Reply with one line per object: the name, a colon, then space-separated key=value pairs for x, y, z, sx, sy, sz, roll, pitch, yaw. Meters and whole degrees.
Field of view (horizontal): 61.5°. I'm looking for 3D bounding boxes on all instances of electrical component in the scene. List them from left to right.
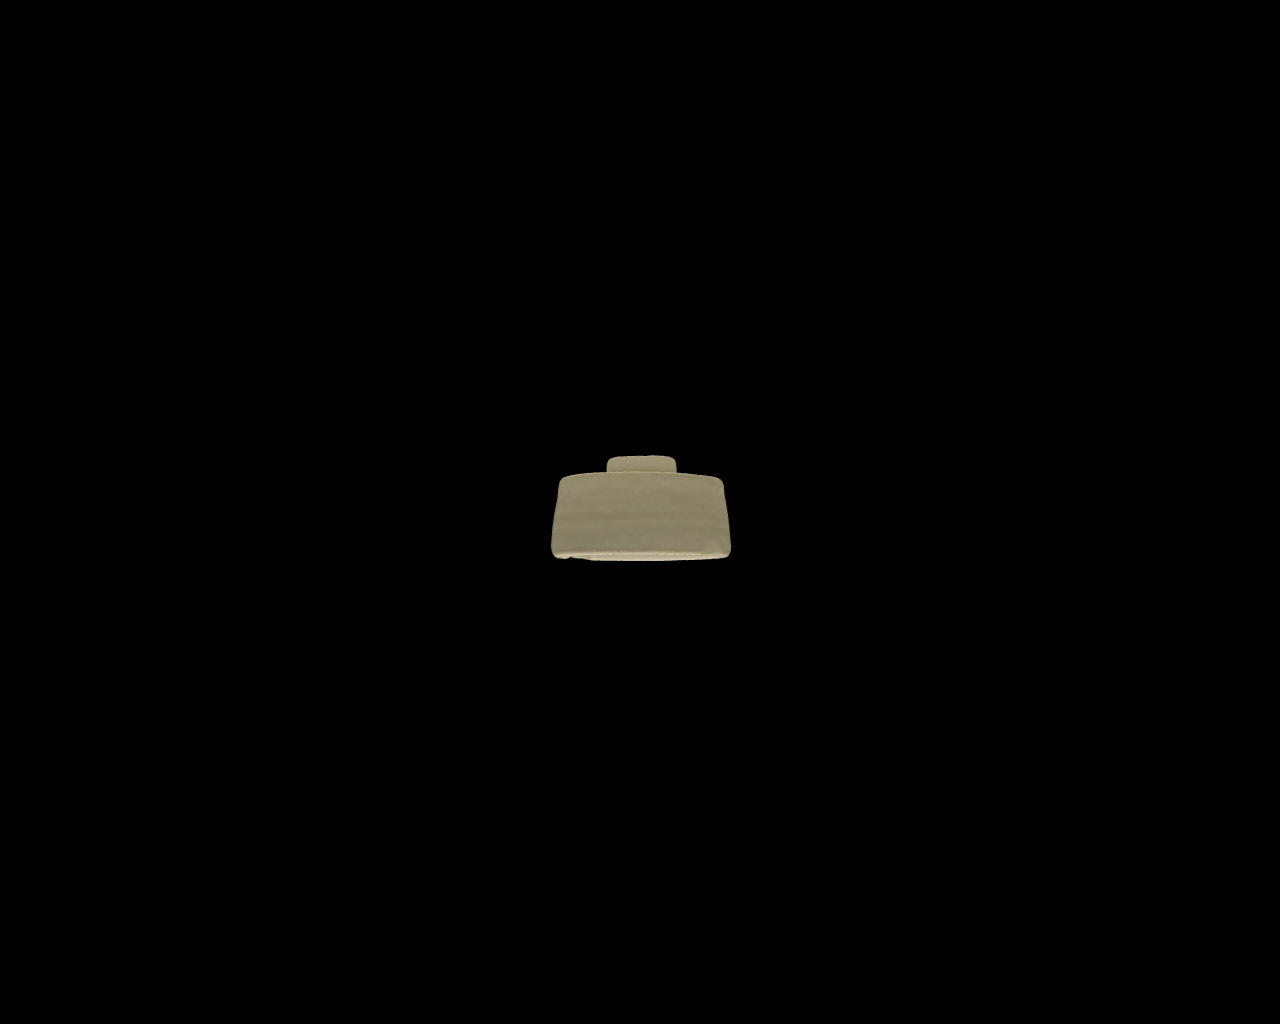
electrical component: x=0.001 y=-0.003 z=0.650 sx=0.108 sy=0.060 sz=0.108 roll=0 pitch=-5 yaw=0
